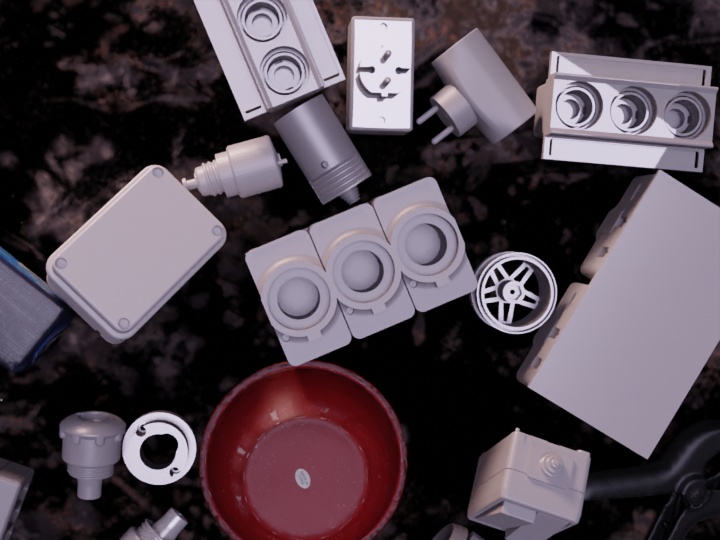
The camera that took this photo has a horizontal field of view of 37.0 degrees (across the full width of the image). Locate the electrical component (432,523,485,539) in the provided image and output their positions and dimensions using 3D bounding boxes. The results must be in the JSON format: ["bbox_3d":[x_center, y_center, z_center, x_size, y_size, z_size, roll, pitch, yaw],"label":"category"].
[{"bbox_3d":[0.078,0.230,0.816,0.057,0.058,0.078,38,109,-2],"label":"electrical component"}]

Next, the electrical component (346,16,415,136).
[{"bbox_3d":[0.016,-0.143,0.787,0.047,0.076,0.083,1,92,-5],"label":"electrical component"}]

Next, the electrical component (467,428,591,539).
[{"bbox_3d":[0.125,0.162,0.793,0.062,0.096,0.061,20,63,-6],"label":"electrical component"}]

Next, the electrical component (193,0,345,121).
[{"bbox_3d":[-0.071,-0.179,0.784,0.079,0.063,0.121,-23,94,-4],"label":"electrical component"}]

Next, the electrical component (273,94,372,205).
[{"bbox_3d":[-0.025,-0.085,0.802,0.043,0.043,0.081,-32,95,-3],"label":"electrical component"}]

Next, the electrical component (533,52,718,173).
[{"bbox_3d":[0.197,-0.117,0.810,0.121,0.063,0.078,4,92,-5],"label":"electrical component"}]

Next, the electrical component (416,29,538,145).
[{"bbox_3d":[0.079,-0.127,0.809,0.079,0.044,0.077,-38,95,-2],"label":"electrical component"}]

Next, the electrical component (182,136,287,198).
[{"bbox_3d":[-0.093,-0.072,0.798,0.078,0.040,0.040,-16,94,-4],"label":"electrical component"}]

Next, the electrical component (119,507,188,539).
[{"bbox_3d":[-0.156,0.206,0.804,0.048,0.048,0.062,43,81,-5],"label":"electrical component"}]

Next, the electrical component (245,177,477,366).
[{"bbox_3d":[0.000,0.000,0.798,0.150,0.062,0.089,-23,94,-4],"label":"electrical component"}]

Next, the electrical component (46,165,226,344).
[{"bbox_3d":[-0.160,-0.011,0.770,0.078,0.057,0.113,45,69,-6],"label":"electrical component"}]

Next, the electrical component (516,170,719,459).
[{"bbox_3d":[0.213,0.032,0.819,0.105,0.060,0.186,31,89,-6],"label":"electrical component"}]

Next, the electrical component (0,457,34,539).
[{"bbox_3d":[-0.290,0.169,0.787,0.077,0.047,0.065,20,91,-6],"label":"electrical component"}]

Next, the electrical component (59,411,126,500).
[{"bbox_3d":[-0.199,0.138,0.797,0.048,0.048,0.062,5,100,-5],"label":"electrical component"}]
